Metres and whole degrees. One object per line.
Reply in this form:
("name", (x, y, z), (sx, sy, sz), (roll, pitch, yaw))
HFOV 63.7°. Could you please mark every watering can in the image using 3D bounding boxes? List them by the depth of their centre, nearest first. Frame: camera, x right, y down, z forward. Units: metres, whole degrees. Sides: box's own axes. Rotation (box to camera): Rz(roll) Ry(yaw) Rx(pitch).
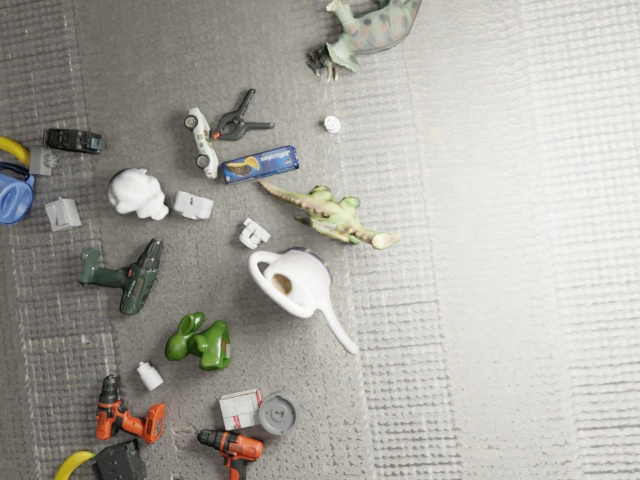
("watering can", (-0.026, 0.135, 1.294), (0.348, 0.228, 0.102), (38, 117, 3))

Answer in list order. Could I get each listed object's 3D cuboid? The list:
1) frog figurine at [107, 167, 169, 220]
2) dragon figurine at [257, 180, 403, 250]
("frog figurine", (-0.498, -0.115, 1.410), (0.138, 0.121, 0.161), (-35, 74, -12))
("dragon figurine", (0.004, -0.064, 1.280), (0.411, 0.244, 0.121), (19, 100, 6))
